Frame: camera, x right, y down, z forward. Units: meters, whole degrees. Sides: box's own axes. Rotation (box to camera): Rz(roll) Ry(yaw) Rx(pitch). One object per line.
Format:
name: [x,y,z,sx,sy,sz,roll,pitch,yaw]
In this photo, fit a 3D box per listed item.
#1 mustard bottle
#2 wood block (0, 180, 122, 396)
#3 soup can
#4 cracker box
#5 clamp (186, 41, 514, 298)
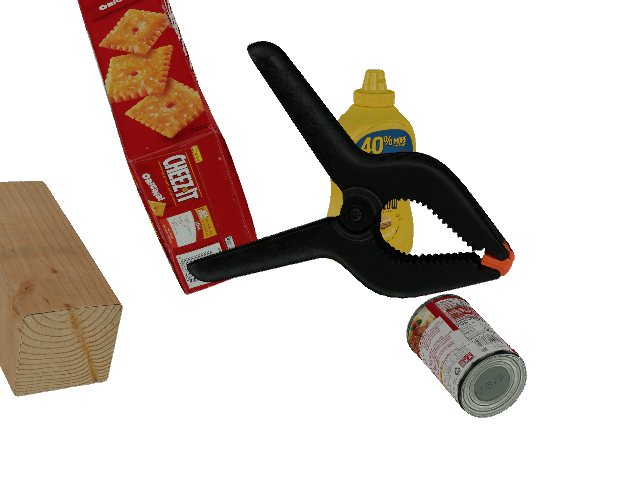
mustard bottle: [0.051,-0.075,1.072,0.096,0.192,0.058,-8,19,-30]
wood block: [-0.269,0.037,0.988,0.090,0.091,0.206,-6,37,-34]
soup can: [0.129,0.101,0.944,0.068,0.068,0.102,0,26,-24]
cracker box: [-0.118,-0.092,0.829,0.072,0.214,0.164,-19,-38,-4]
clamp: [0.023,-0.030,0.679,0.210,0.165,0.036,14,16,12]
